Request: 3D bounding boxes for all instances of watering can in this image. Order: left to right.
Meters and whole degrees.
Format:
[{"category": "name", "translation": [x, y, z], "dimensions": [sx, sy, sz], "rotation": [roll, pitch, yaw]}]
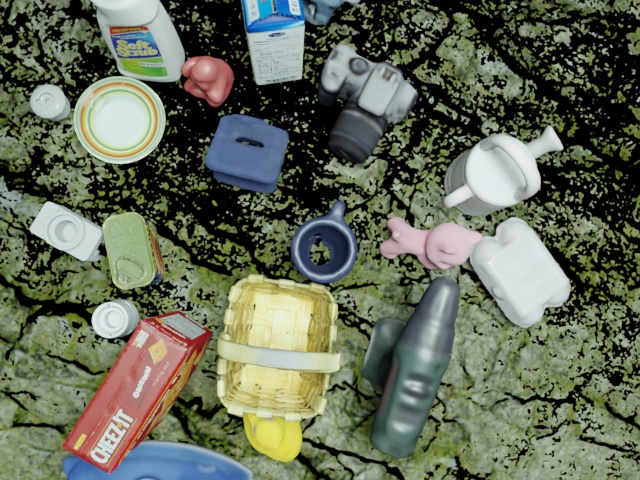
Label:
[{"category": "watering can", "translation": [0.251, -0.099, 0.793], "dimensions": [0.101, 0.194, 0.173], "rotation": [37, 85, 0]}]

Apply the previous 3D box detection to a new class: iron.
[{"category": "iron", "translation": [-0.222, 0.340, 0.759], "dimensions": [0.258, 0.141, 0.119], "rotation": [-3, 86, -4]}]

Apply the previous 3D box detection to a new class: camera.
[{"category": "camera", "translation": [0.054, -0.193, 0.833], "dimensions": [0.143, 0.100, 0.137], "rotation": [28, 85, -1]}]

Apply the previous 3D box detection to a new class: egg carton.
[{"category": "egg carton", "translation": [0.294, 0.049, 0.848], "dimensions": [0.107, 0.069, 0.150], "rotation": [-36, 89, -5]}]

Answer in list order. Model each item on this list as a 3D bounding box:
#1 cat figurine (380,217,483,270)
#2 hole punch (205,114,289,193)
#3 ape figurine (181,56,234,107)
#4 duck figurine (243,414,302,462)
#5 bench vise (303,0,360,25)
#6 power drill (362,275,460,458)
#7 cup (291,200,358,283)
[{"category": "cat figurine", "translation": [0.158, 0.004, 0.818], "dimensions": [0.128, 0.117, 0.067], "rotation": [13, 85, -3]}, {"category": "hole punch", "translation": [-0.105, -0.129, 0.823], "dimensions": [0.108, 0.091, 0.101], "rotation": [14, 85, -3]}, {"category": "ape figurine", "translation": [-0.163, -0.236, 0.826], "dimensions": [0.076, 0.092, 0.078], "rotation": [-24, 88, -5]}, {"category": "duck figurine", "translation": [-0.067, 0.269, 0.802], "dimensions": [0.077, 0.086, 0.104], "rotation": [-36, 89, -5]}, {"category": "bench vise", "translation": [-0.038, -0.399, 0.781], "dimensions": [0.207, 0.219, 0.121], "rotation": [5, 86, -3]}, {"category": "power drill", "translation": [0.114, 0.158, 0.760], "dimensions": [0.075, 0.208, 0.230], "rotation": [16, 85, -2]}, {"category": "cup", "translation": [0.008, 0.003, 0.820], "dimensions": [0.091, 0.095, 0.118], "rotation": [18, 85, -2]}]
